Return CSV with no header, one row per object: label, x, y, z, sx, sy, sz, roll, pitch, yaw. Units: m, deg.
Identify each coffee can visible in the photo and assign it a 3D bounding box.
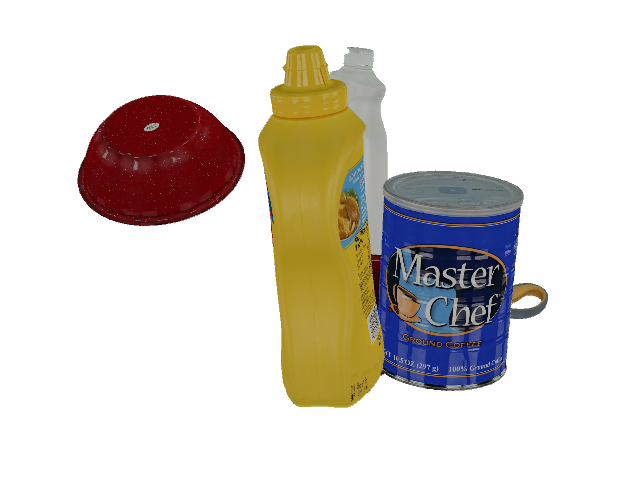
coffee can,0.095,0.028,0.804,0.103,0.140,0.103,2,18,-1

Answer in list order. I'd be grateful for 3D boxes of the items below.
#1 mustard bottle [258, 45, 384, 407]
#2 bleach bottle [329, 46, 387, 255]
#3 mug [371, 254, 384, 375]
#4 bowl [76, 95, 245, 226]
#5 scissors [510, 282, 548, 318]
mustard bottle,0.000,-0.011,0.590,0.058,0.192,0.096,0,21,13
bleach bottle,0.033,-0.078,1.144,0.103,0.251,0.067,18,18,38
mug,0.048,0.078,0.995,0.093,0.081,0.117,-4,34,-8
bowl,-0.154,-0.087,1.002,0.162,0.162,0.055,-3,-45,3
scissors,0.157,0.066,1.152,0.201,0.016,0.096,-9,39,-29
